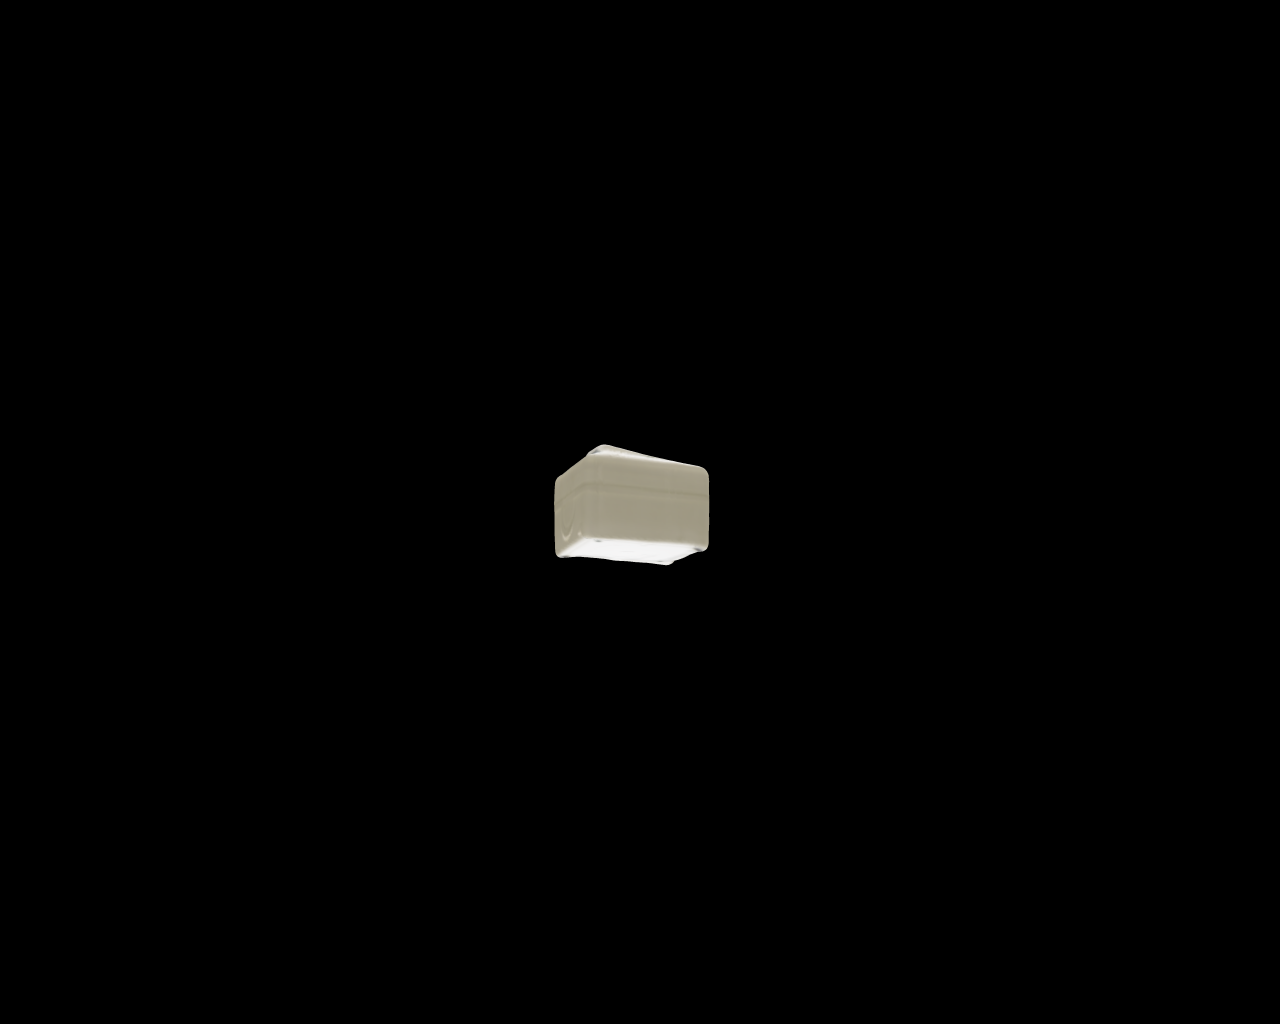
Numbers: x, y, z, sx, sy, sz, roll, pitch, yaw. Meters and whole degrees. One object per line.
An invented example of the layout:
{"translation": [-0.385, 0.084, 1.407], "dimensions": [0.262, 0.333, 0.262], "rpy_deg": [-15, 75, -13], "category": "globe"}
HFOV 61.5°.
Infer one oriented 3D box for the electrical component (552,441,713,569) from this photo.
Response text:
{"translation": [0.001, -0.003, 0.650], "dimensions": [0.096, 0.061, 0.061], "rpy_deg": [6, -15, -22], "category": "electrical component"}
